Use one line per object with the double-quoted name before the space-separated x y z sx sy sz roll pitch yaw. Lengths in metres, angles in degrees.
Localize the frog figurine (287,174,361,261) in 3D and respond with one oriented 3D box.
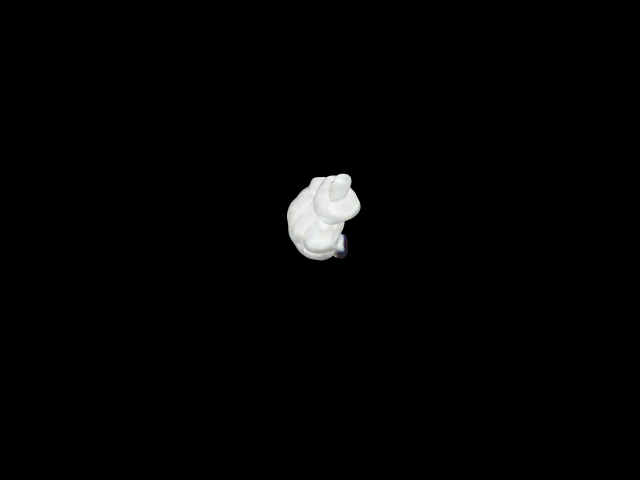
"frog figurine" 0.003 -0.043 0.850 0.123 0.139 0.157 10 -18 3
